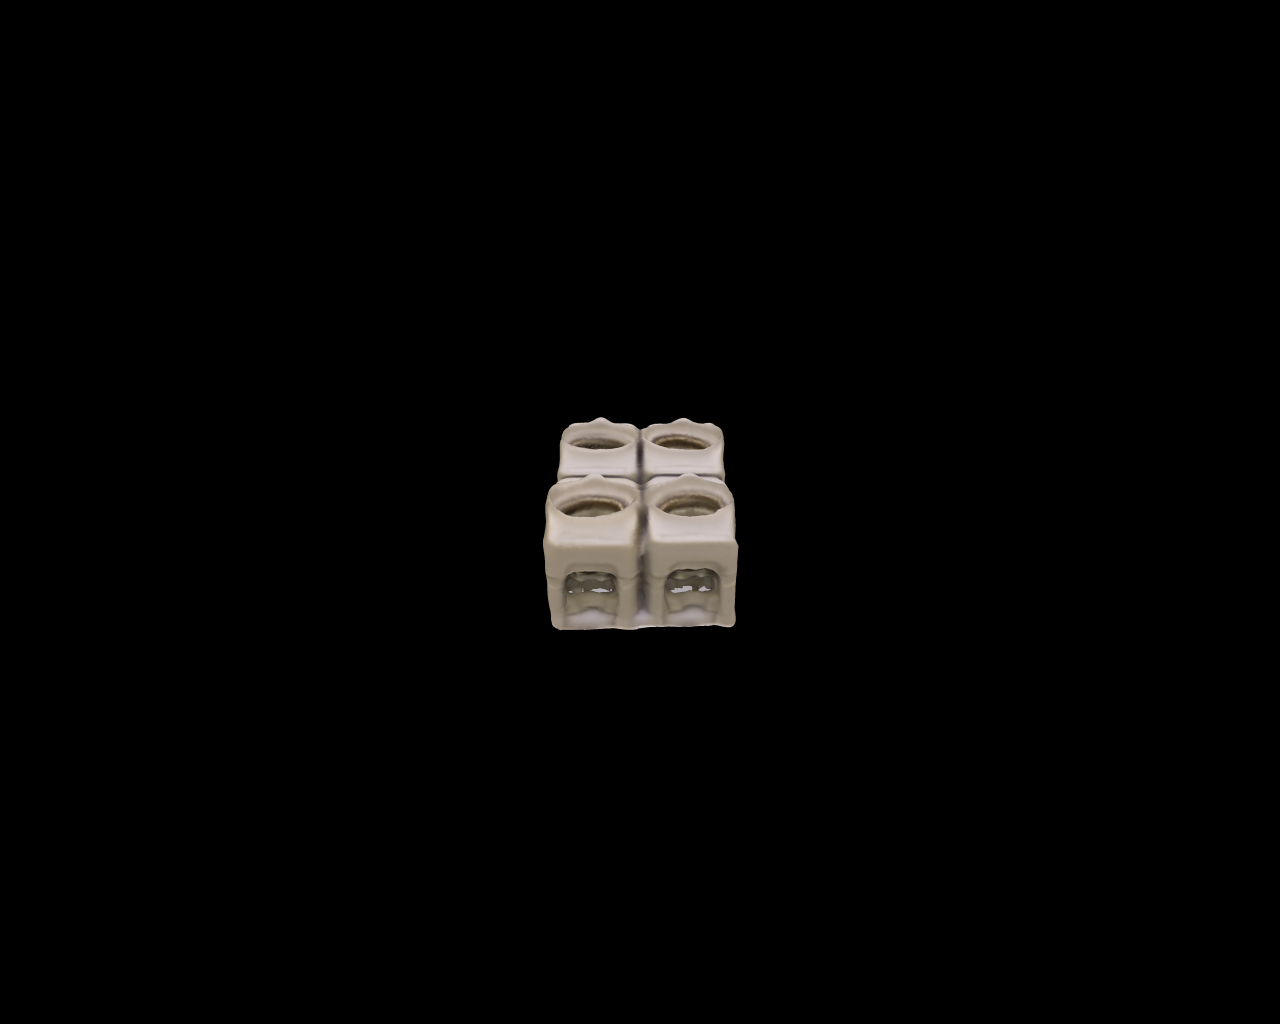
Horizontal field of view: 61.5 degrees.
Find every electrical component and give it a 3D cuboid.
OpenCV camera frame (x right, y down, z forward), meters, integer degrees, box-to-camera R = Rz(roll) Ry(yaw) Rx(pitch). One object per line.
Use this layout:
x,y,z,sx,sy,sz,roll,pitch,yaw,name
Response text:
0.001,-0.003,0.650,0.105,0.060,0.186,0,25,0,electrical component
